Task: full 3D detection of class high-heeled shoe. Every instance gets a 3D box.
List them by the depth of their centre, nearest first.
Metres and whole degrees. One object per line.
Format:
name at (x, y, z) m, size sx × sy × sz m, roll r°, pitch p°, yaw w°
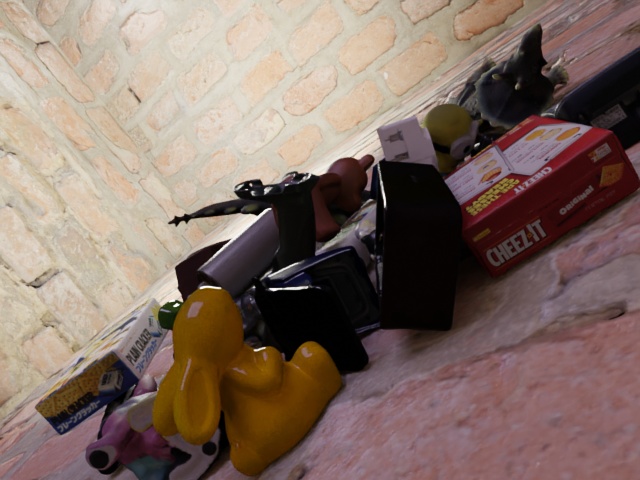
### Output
high-heeled shoe at (-0.318, 0.300, 0.872) m, size 0.248 × 0.086 × 0.145 m, roll 131°, pitch 156°, yaw -62°

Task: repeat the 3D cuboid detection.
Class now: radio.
radio at (0.097, -0.003, 0.583) m, size 0.073 × 0.131 × 0.230 m, roll 3°, pitch 19°, yaw 5°

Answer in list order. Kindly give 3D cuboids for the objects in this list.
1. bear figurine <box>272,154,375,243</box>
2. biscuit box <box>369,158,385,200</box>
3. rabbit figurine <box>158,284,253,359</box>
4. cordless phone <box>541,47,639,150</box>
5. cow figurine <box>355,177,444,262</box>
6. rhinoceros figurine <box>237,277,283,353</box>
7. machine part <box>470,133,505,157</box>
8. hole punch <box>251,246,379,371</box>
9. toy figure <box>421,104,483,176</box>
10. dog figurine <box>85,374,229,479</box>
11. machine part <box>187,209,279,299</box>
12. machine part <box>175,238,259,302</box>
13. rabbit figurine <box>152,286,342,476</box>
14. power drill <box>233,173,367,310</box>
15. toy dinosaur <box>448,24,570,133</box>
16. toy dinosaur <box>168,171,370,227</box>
bear figurine at (0.018, -0.063, 0.875) m, size 0.196 × 0.132 × 0.120 m, roll -17°, pitch -9°, yaw -45°
biscuit box at (0.144, -0.120, 0.973) m, size 0.063 × 0.059 × 0.203 m, roll 9°, pitch 21°, yaw 17°
rabbit figurine at (-0.175, 0.129, 0.953) m, size 0.159 × 0.121 × 0.170 m, roll -28°, pitch -1°, yaw 23°
cordless phone at (0.352, -0.176, 0.658) m, size 0.146 × 0.088 × 0.184 m, roll -34°, pitch 8°, yaw 17°
cow figurine at (0.134, -0.030, 0.754) m, size 0.167 × 0.068 × 0.098 m, roll -36°, pitch 12°, yaw 6°
rhinoceros figurine at (-0.037, 0.093, 0.679) m, size 0.190 × 0.112 × 0.073 m, roll -26°, pitch 16°, yaw 12°
machine part at (0.273, -0.147, 0.829) m, size 0.084 × 0.039 × 0.139 m, roll -9°, pitch 7°, yaw 1°
hole punch at (0.003, 0.076, 0.594) m, size 0.116 × 0.142 × 0.092 m, roll -10°, pitch 28°, yaw 37°
toy figure at (0.194, -0.144, 0.867) m, size 0.180 × 0.089 × 0.082 m, roll 103°, pitch -176°, yaw -71°
dog figurine at (-0.191, 0.219, 0.666) m, size 0.191 × 0.108 × 0.219 m, roll -38°, pitch 9°, yaw -3°
machine part at (-0.119, 0.026, 0.893) m, size 0.243 × 0.079 × 0.079 m, roll -45°, pitch 14°, yaw -29°
machine part at (-0.162, 0.055, 1.050) m, size 0.201 × 0.087 × 0.201 m, roll -7°, pitch -16°, yaw -46°
rabbit figurine at (-0.091, 0.133, 0.534) m, size 0.162 × 0.173 × 0.122 m, roll -40°, pitch 15°, yaw -35°
power drill at (-0.059, 0.019, 0.730) m, size 0.232 × 0.207 × 0.086 m, roll -9°, pitch 11°, yaw 10°
toy dinosaur at (0.321, -0.266, 1.036) m, size 0.192 × 0.131 × 0.405 m, roll -40°, pitch 6°, yaw -17°
toy dinosaur at (-0.050, -0.072, 1.057) m, size 0.472 × 0.105 × 0.199 m, roll -8°, pitch 14°, yaw 3°
